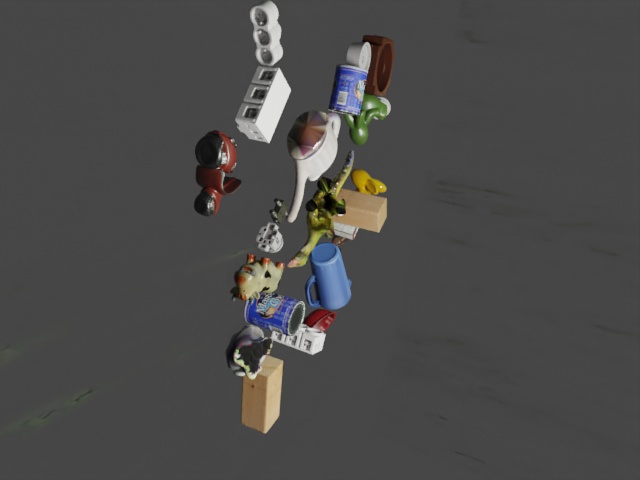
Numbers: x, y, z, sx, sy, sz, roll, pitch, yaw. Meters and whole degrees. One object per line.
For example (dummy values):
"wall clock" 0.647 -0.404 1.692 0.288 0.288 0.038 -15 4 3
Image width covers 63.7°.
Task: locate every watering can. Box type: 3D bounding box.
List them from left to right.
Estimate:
"watering can" -0.032 -0.227 1.477 0.350 0.104 0.221 -64 160 -9

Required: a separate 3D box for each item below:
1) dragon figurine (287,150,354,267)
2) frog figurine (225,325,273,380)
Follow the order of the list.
"dragon figurine" 0.005 -0.083 1.658 0.418 0.122 0.238 -62 -177 -28
"frog figurine" -0.200 0.299 1.405 0.159 0.122 0.138 172 -74 -73
